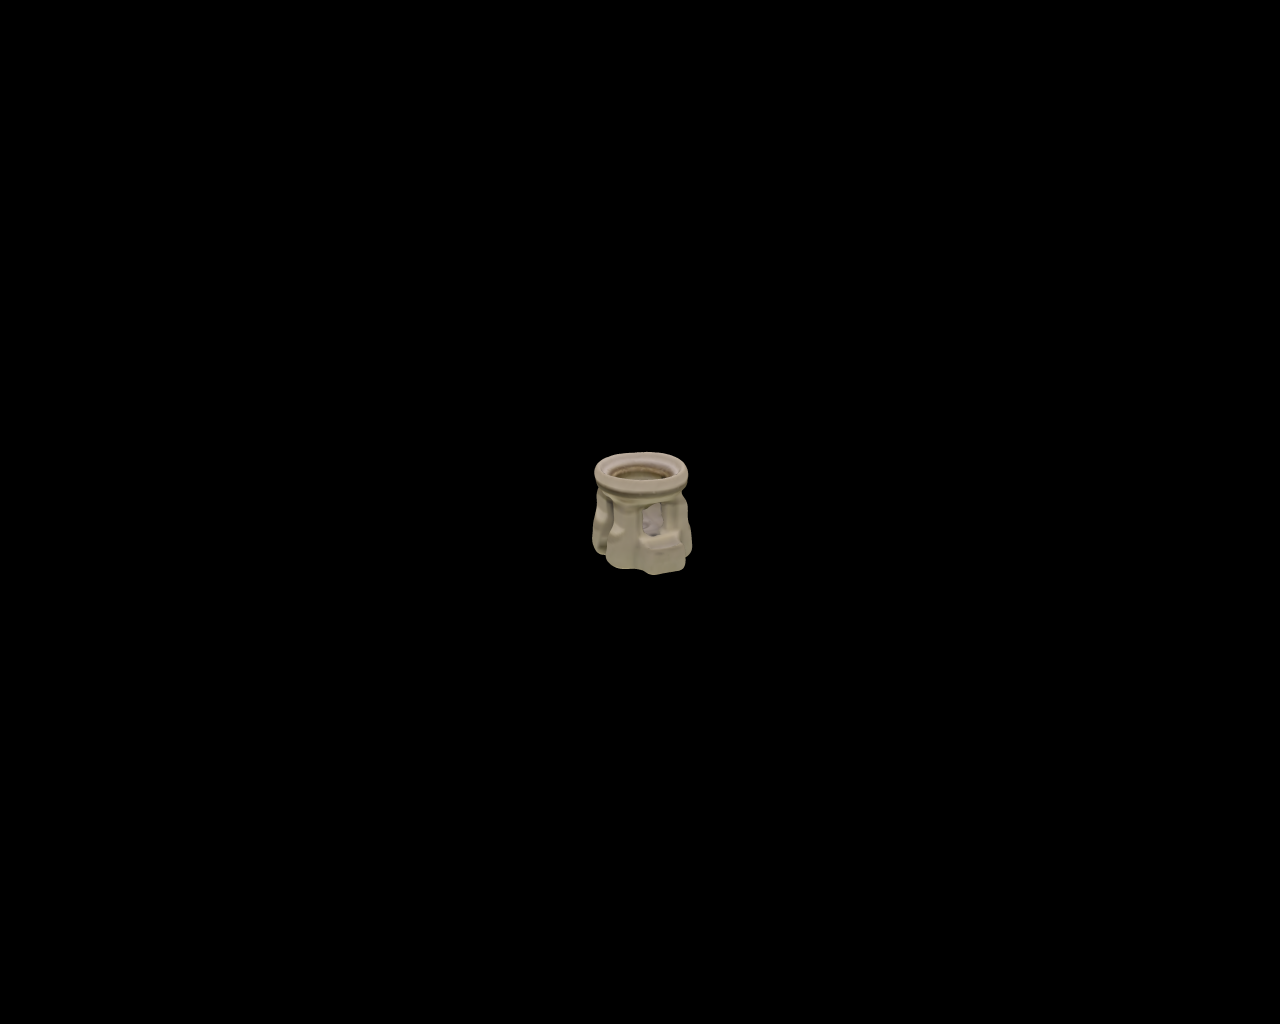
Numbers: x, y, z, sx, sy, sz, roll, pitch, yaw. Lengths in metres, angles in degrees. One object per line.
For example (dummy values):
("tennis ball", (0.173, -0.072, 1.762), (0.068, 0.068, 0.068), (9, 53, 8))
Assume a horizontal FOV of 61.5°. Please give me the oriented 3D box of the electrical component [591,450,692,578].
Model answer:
("electrical component", (0.001, -0.003, 0.650), (0.058, 0.056, 0.078), (-10, 24, -22))
